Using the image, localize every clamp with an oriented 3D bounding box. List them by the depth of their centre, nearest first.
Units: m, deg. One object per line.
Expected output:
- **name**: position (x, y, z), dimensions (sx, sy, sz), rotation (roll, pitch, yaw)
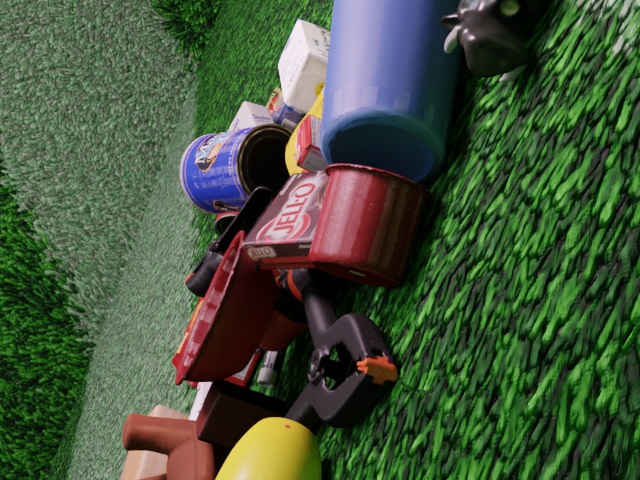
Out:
- **clamp**: position (0.011, 0.101, 0.904), dimensions (0.210, 0.036, 0.164), rotation (149, 133, -64)
- **clamp**: position (-0.112, 0.023, 1.191), dimensions (0.172, 0.039, 0.120), rotation (-51, 5, 44)

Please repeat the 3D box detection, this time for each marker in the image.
- **marker**: position (-0.042, 0.100, 1.146), dimensions (0.020, 0.020, 0.121), rotation (-41, 29, 60)

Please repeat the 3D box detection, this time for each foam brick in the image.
- **foam brick**: position (-0.075, 0.174, 1.033), dimensions (0.053, 0.078, 0.051), rotation (-131, 63, -75)

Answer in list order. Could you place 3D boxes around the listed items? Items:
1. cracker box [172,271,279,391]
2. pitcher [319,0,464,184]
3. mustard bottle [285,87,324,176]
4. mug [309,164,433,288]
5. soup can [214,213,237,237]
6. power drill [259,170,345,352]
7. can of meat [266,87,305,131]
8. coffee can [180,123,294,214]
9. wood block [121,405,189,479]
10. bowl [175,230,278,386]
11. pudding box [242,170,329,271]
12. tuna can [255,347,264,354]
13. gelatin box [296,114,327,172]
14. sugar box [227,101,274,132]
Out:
- **cracker box**: position (-0.101, 0.076, 1.288), dimensions (0.214, 0.072, 0.164), rotation (-67, 15, -2)
- **pitcher**: position (0.066, -0.163, 0.965), dimensions (0.145, 0.149, 0.242), rotation (-12, 51, 29)
- **mustard bottle**: position (0.030, -0.138, 1.162), dimensions (0.192, 0.058, 0.096), rotation (-55, 37, 37)
- **mug**: position (0.039, -0.007, 0.896), dimensions (0.117, 0.093, 0.081), rotation (95, -169, -80)
- **soup can**: position (-0.104, -0.049, 1.501), dimensions (0.069, 0.068, 0.102), rotation (-51, 20, 48)
- **power drill**: position (-0.007, 0.001, 1.094), dimensions (0.185, 0.057, 0.187), rotation (-48, 22, 42)
- **can of meat**: position (-0.055, -0.169, 1.533), dimensions (0.084, 0.057, 0.102), rotation (-62, 15, 9)
- **coffee can**: position (-0.094, -0.085, 1.307), dimensions (0.141, 0.102, 0.103), rotation (-2, 65, 55)
- **wood block**: position (-0.180, 0.303, 1.191), dimensions (0.091, 0.090, 0.206), rotation (-51, 21, 45)
- **bowl**: position (-0.083, 0.074, 1.025), dimensions (0.162, 0.055, 0.162), rotation (-156, 91, -81)
- **pudding box**: position (-0.006, -0.020, 0.981), dimensions (0.090, 0.039, 0.113), rotation (-3, 36, 33)
- **tuna can**: position (-0.078, 0.080, 1.169), dimensions (0.034, 0.086, 0.086), rotation (-39, 31, 58)
- **gelatin box**: position (0.020, -0.082, 1.059), dimensions (0.030, 0.089, 0.073), rotation (-60, 16, 27)
- **sugar box**: position (-0.082, -0.096, 1.429), dimensions (0.093, 0.048, 0.176), rotation (-57, 36, 32)
